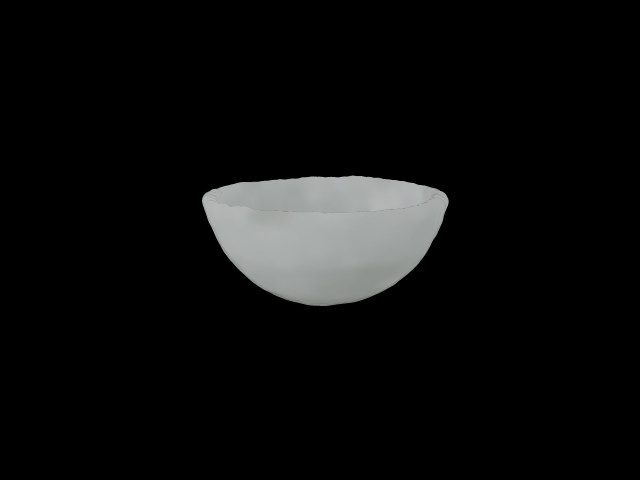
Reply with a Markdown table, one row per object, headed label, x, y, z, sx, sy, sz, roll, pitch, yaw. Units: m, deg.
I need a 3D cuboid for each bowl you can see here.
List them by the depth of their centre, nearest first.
| label | x | y | z | sx | sy | sz | roll | pitch | yaw |
| --- | --- | --- | --- | --- | --- | --- | --- | --- | --- |
| bowl | 0.004 | 0.001 | 0.400 | 0.167 | 0.075 | 0.167 | 0 | 14 | 0 |
